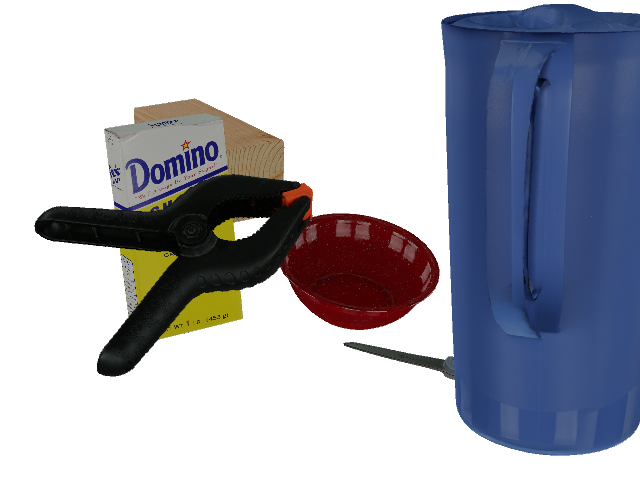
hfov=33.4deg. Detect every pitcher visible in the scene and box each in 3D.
[{"bbox_3d":[0.128,-0.006,0.591,0.149,0.243,0.145,-7,17,-19],"label":"pitcher"}]

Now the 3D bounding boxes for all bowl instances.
[{"bbox_3d":[0.034,0.039,1.063,0.162,0.055,0.162,6,35,-4],"label":"bowl"}]

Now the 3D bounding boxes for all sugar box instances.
[{"bbox_3d":[-0.120,-0.012,0.890,0.093,0.176,0.048,-13,20,-26],"label":"sugar box"}]

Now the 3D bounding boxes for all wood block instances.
[{"bbox_3d":[-0.137,-0.098,1.277,0.090,0.090,0.206,-13,27,-33],"label":"wood block"}]

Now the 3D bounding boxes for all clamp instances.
[{"bbox_3d":[-0.089,-0.002,0.662,0.171,0.120,0.039,-29,-20,-22],"label":"clamp"}]

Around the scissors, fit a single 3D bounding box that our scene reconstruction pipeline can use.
[{"bbox_3d":[0.129,0.102,0.912,0.202,0.016,0.096,21,35,21],"label":"scissors"}]
